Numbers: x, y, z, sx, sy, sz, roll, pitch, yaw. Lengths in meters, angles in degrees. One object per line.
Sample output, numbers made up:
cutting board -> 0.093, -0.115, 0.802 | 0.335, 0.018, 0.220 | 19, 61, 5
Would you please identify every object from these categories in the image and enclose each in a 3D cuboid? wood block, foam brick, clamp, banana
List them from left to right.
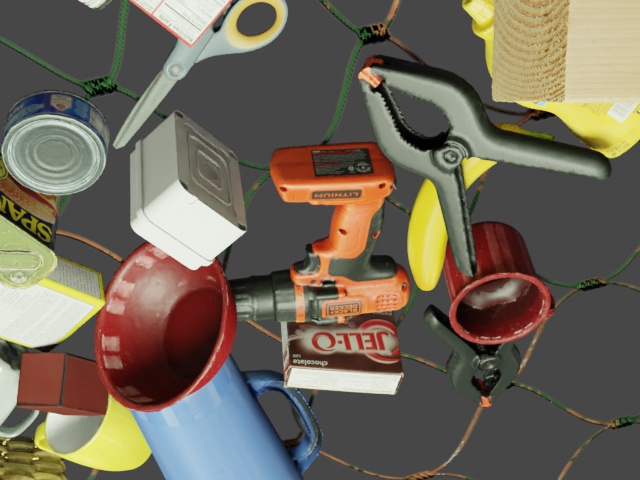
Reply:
foam brick -> -0.242, 0.138, 1.014 | 0.053, 0.051, 0.078 | -3, 164, 21
clamp -> 0.108, -0.067, 0.881 | 0.210, 0.036, 0.165 | 35, 125, -8
banana -> 0.120, -0.037, 0.938 | 0.070, 0.037, 0.198 | 46, 128, 14
clamp -> 0.158, 0.112, 1.092 | 0.120, 0.039, 0.171 | -1, 132, -5
wood block -> 0.237, -0.146, 0.779 | 0.205, 0.090, 0.091 | -4, 99, -24

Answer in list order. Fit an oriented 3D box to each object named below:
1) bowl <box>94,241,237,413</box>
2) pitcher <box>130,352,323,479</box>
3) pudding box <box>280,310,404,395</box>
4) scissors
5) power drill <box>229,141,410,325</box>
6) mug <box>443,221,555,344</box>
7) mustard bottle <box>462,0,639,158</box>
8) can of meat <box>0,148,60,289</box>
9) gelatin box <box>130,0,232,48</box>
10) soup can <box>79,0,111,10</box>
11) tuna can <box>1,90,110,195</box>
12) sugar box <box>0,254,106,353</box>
bowl -> -0.128, 0.078, 0.958 | 0.162, 0.162, 0.055 | -35, 145, 23
pitcher -> -0.102, 0.192, 1.084 | 0.145, 0.149, 0.243 | 1, 134, 24
pudding box -> 0.019, 0.101, 1.030 | 0.113, 0.090, 0.039 | 3, 133, -9
scissors -> -0.093, -0.138, 0.846 | 0.096, 0.016, 0.202 | 15, 129, -16
power drill -> -0.006, 0.001, 0.960 | 0.184, 0.057, 0.188 | -6, 136, -7
mug -> 0.170, 0.040, 0.998 | 0.117, 0.081, 0.093 | 17, 128, -21
mustard bottle -> 0.189, -0.146, 0.844 | 0.191, 0.058, 0.096 | 26, 109, -26
can of meat -> -0.265, -0.022, 0.886 | 0.057, 0.084, 0.102 | -34, 127, 22
gelatin box -> -0.095, -0.195, 0.768 | 0.073, 0.030, 0.089 | 36, 121, -20
soup can -> -0.181, -0.213, 0.732 | 0.102, 0.068, 0.069 | 29, 123, -30
tuna can -> -0.216, -0.078, 0.874 | 0.086, 0.034, 0.086 | -3, 133, -4
sugar box -> -0.290, 0.039, 0.948 | 0.093, 0.048, 0.176 | -39, 134, 24
